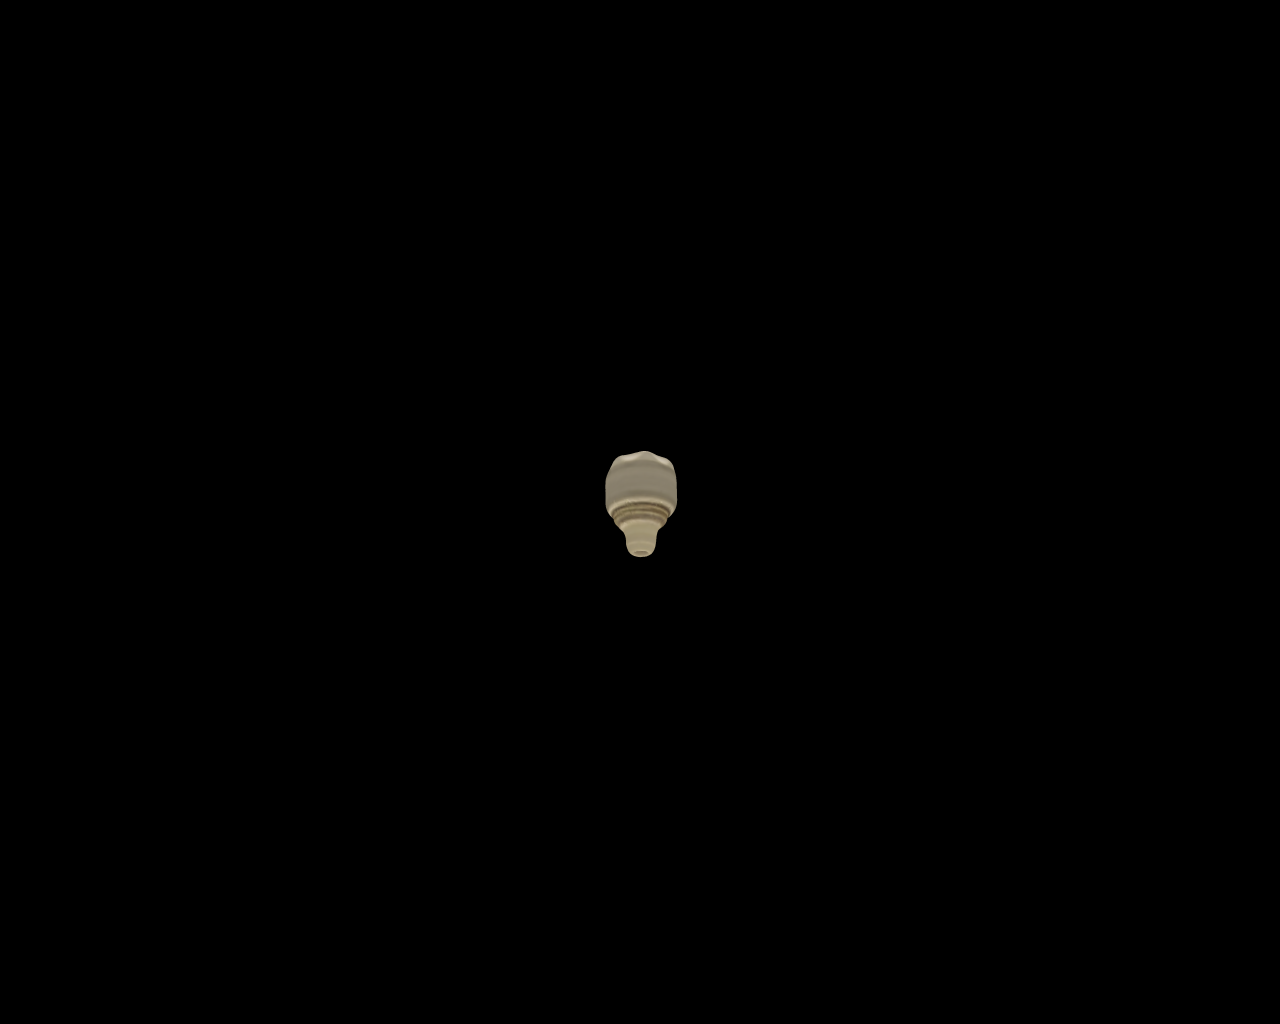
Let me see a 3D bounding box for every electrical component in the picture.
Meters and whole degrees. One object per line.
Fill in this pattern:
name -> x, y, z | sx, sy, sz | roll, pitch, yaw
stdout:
electrical component -> 0.001, -0.003, 0.650 | 0.043, 0.062, 0.043 | 0, -23, 0
